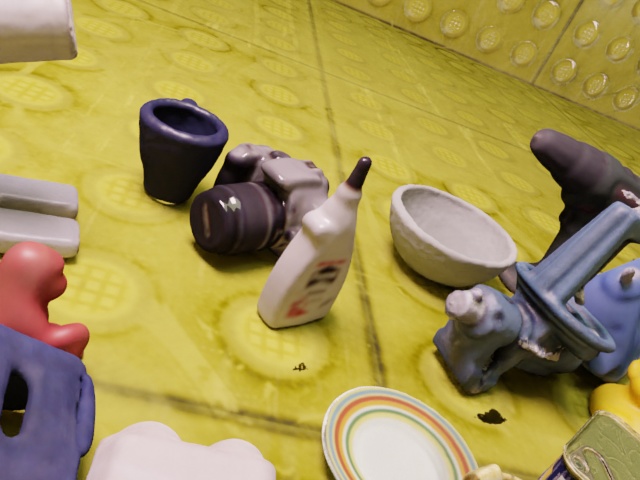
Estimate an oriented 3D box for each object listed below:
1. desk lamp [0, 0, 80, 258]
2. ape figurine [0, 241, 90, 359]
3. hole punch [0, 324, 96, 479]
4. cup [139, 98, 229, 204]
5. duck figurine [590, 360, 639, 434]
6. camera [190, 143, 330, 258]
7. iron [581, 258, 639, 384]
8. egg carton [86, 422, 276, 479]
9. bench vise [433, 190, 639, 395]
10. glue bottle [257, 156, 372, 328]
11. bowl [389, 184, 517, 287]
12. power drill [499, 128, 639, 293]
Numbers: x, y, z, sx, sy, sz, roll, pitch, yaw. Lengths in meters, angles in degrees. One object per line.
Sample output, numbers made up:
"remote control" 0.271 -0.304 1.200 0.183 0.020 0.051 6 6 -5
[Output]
"desk lamp" -0.271 -0.106 0.420 0.204 0.213 0.117 7 34 -30
"ape figurine" -0.189 0.042 0.371 0.076 0.092 0.077 -10 45 -46
"hole punch" -0.171 0.094 0.301 0.101 0.091 0.108 10 33 -25
"cup" -0.154 -0.096 0.615 0.092 0.095 0.117 14 31 -19
"duck figurine" 0.330 0.168 0.573 0.078 0.086 0.104 18 30 -13
"camera" -0.068 -0.043 0.591 0.137 0.101 0.142 -11 45 -47
"iron" 0.370 0.072 0.700 0.259 0.141 0.118 -10 45 -46
"egg carton" -0.075 0.164 0.285 0.107 0.069 0.150 17 30 -14
"bench vise" 0.223 0.055 0.535 0.208 0.219 0.121 -8 43 -44
"glue bottle" 0.005 0.002 0.501 0.078 0.173 0.037 -9 44 -45
"bowl" 0.151 0.005 0.707 0.168 0.074 0.167 19 30 -11
"power drill" 0.323 -0.020 0.743 0.230 0.208 0.075 15 31 -17
